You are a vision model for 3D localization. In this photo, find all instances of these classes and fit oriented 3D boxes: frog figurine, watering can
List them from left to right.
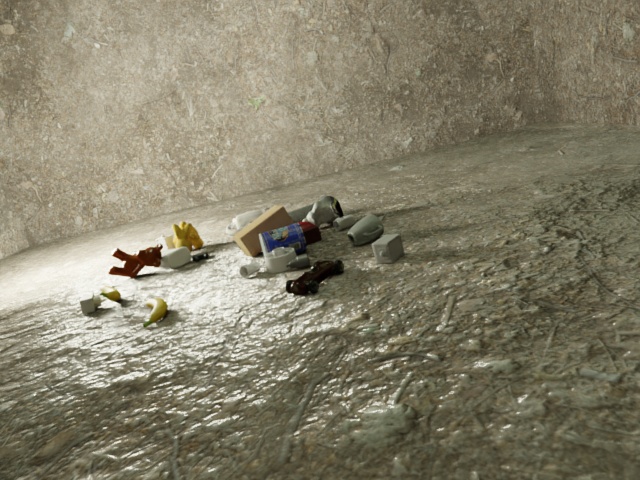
[{"bbox_3d":[-0.310,-0.082,2.313,0.224,0.103,0.351,-14,14,-4],"label":"watering can"},{"bbox_3d":[0.006,-0.105,2.082,0.158,0.125,0.136,-19,-23,18],"label":"frog figurine"}]
